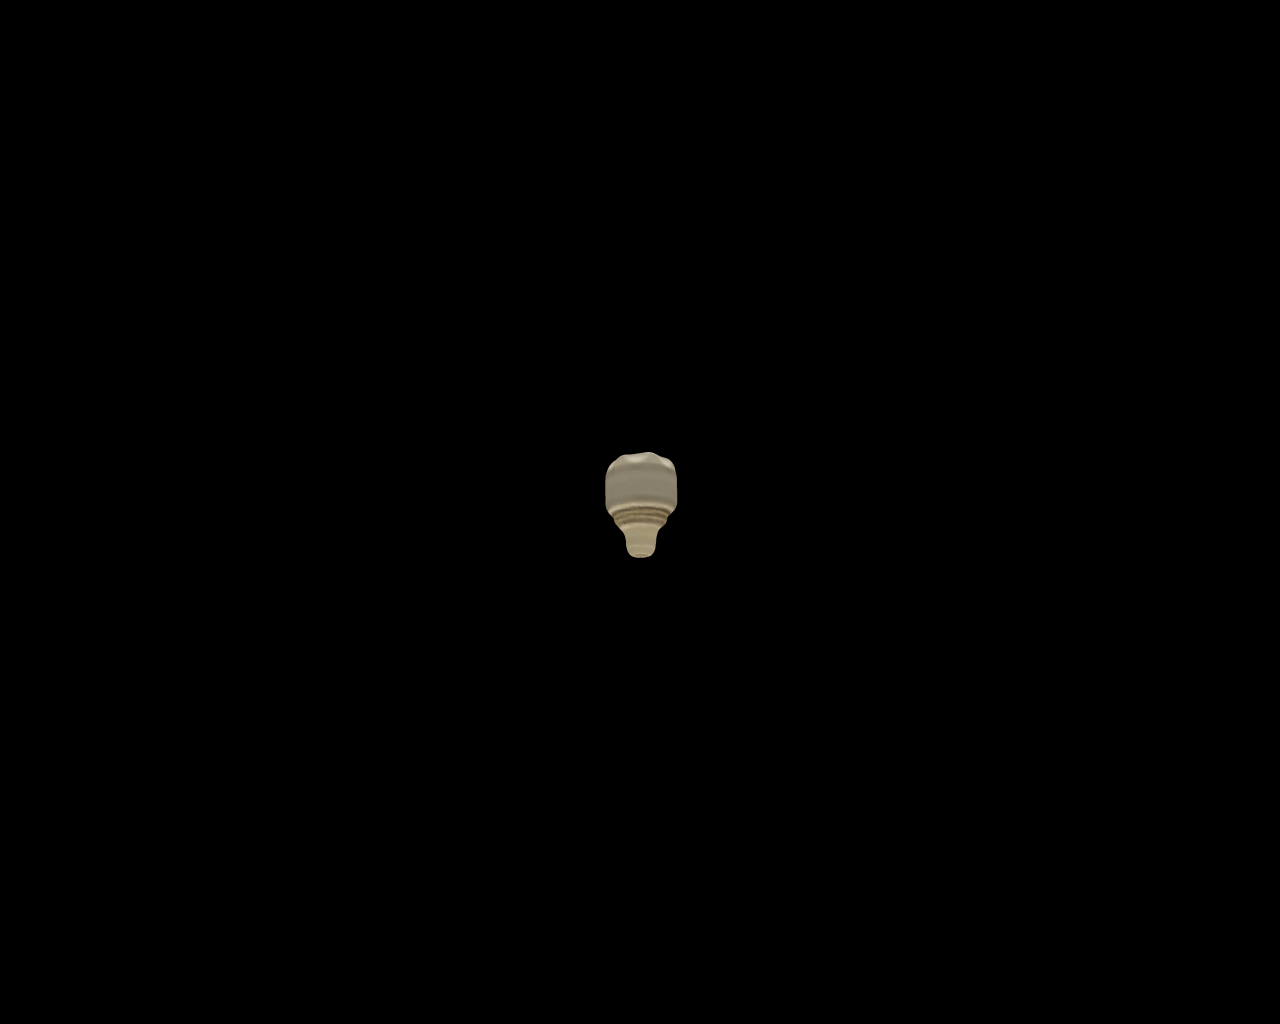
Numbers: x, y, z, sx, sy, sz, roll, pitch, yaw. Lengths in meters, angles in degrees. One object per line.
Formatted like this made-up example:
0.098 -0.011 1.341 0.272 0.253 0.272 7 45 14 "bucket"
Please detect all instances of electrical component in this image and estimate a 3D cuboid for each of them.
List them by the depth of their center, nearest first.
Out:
0.001 -0.003 0.650 0.043 0.062 0.043 0 -15 0 "electrical component"
